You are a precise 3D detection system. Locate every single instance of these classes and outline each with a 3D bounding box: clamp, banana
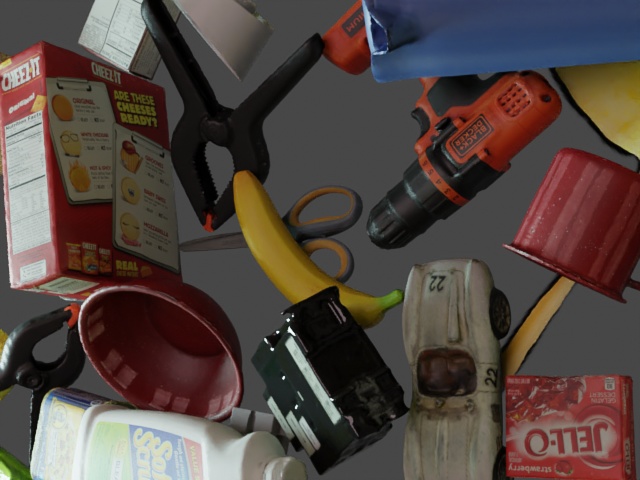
[{"bbox_3d":[-0.093,-0.108,0.929,0.165,0.036,0.210,23,122,13],"label":"clamp"},{"bbox_3d":[-0.280,0.143,1.054,0.171,0.120,0.039,-45,26,3],"label":"clamp"},{"bbox_3d":[-0.012,0.019,0.883,0.198,0.037,0.070,37,105,28],"label":"banana"}]

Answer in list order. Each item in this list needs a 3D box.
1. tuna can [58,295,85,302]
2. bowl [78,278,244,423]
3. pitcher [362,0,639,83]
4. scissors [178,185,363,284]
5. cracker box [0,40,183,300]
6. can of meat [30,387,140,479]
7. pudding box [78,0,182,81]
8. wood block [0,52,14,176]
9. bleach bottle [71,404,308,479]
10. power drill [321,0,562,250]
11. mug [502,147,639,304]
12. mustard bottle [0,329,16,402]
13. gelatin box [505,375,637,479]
[{"bbox_3d":[-0.232,0.019,1.061,0.086,0.033,0.086,-7,79,35],"label":"tuna can"},{"bbox_3d":[-0.128,0.087,0.935,0.162,0.055,0.162,15,131,18],"label":"bowl"},{"bbox_3d":[0.154,-0.185,0.741,0.243,0.145,0.149,1,81,14],"label":"pitcher"},{"bbox_3d":[-0.044,0.014,0.940,0.202,0.016,0.096,-24,69,31],"label":"scissors"},{"bbox_3d":[-0.209,-0.053,0.978,0.072,0.164,0.214,-17,73,30],"label":"cracker box"},{"bbox_3d":[-0.225,0.195,1.014,0.084,0.057,0.102,8,86,38],"label":"can of meat"},{"bbox_3d":[-0.185,-0.228,1.067,0.090,0.039,0.113,31,103,34],"label":"pudding box"},{"bbox_3d":[-0.398,-0.109,1.165,0.206,0.090,0.090,-36,64,25],"label":"wood block"},{"bbox_3d":[-0.107,0.184,0.874,0.251,0.068,0.102,-11,66,44],"label":"bleach bottle"},{"bbox_3d":[0.075,-0.108,0.852,0.185,0.057,0.188,-41,64,19],"label":"power drill"},{"bbox_3d":[0.196,-0.007,0.737,0.117,0.093,0.081,26,93,4],"label":"mug"},{"bbox_3d":[-0.382,0.179,1.101,0.096,0.058,0.191,29,86,40],"label":"mustard bottle"},{"bbox_3d":[0.176,0.132,0.755,0.089,0.030,0.073,-5,80,35],"label":"gelatin box"}]
